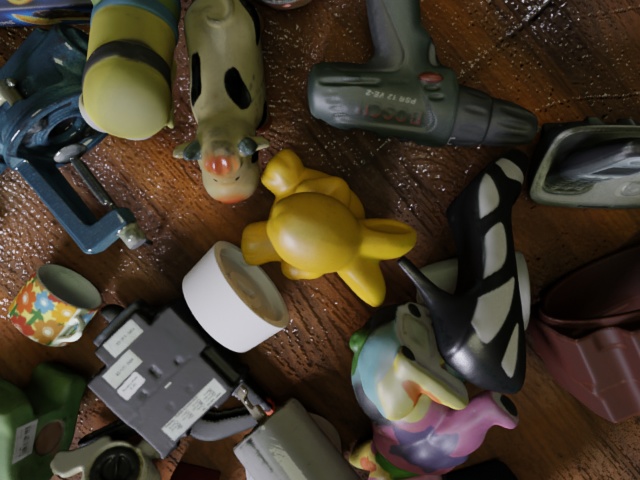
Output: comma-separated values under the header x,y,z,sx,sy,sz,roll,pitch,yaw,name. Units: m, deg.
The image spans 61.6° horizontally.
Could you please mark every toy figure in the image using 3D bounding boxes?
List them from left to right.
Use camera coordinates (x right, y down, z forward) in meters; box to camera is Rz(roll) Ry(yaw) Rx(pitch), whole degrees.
x,y,z,sx,sy,sz,roll,pitch,yaw,name
-0.162,-0.172,0.462,0.082,0.089,0.180,5,74,-8,toy figure

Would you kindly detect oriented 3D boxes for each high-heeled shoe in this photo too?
x,y,z,sx,sy,sz,roll,pitch,yaw,name
0.173,0.015,0.491,0.145,0.086,0.249,45,60,7,high-heeled shoe

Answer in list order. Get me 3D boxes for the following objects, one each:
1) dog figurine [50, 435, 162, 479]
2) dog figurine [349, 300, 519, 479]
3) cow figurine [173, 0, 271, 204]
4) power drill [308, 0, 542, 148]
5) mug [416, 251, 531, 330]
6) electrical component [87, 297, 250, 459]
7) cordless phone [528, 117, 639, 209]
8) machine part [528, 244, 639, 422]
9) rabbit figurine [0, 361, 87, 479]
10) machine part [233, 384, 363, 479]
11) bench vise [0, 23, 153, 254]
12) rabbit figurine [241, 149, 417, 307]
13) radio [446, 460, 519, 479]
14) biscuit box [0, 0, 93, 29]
x,y,z,sx,sy,sz,roll,pitch,yaw,name
-0.227,0.305,0.574,0.172,0.190,0.121,-30,59,-25,dog figurine
0.073,0.181,0.525,0.191,0.108,0.219,28,117,-17,dog figurine
-0.086,-0.132,0.503,0.086,0.127,0.194,-2,95,3,cow figurine
0.104,-0.195,0.520,0.232,0.086,0.207,1,110,3,power drill
0.154,0.064,0.557,0.107,0.081,0.109,1,106,9,mug
-0.155,0.124,0.533,0.115,0.058,0.134,-42,93,-2,electrical component
0.286,-0.073,0.483,0.147,0.184,0.088,3,93,0,cordless phone
0.306,0.066,0.490,0.201,0.201,0.087,-26,94,4,machine part
-0.351,0.195,0.567,0.170,0.121,0.159,12,104,16,rabbit figurine
0.001,0.231,0.484,0.079,0.079,0.243,-44,77,5,machine part
-0.264,-0.074,0.514,0.223,0.129,0.240,-40,88,3,bench vise
-0.001,-0.002,0.497,0.162,0.173,0.122,30,92,0,rabbit figurine
0.115,0.319,0.556,0.230,0.131,0.073,-17,97,2,radio
-0.297,-0.244,0.522,0.203,0.059,0.062,-4,97,1,biscuit box
